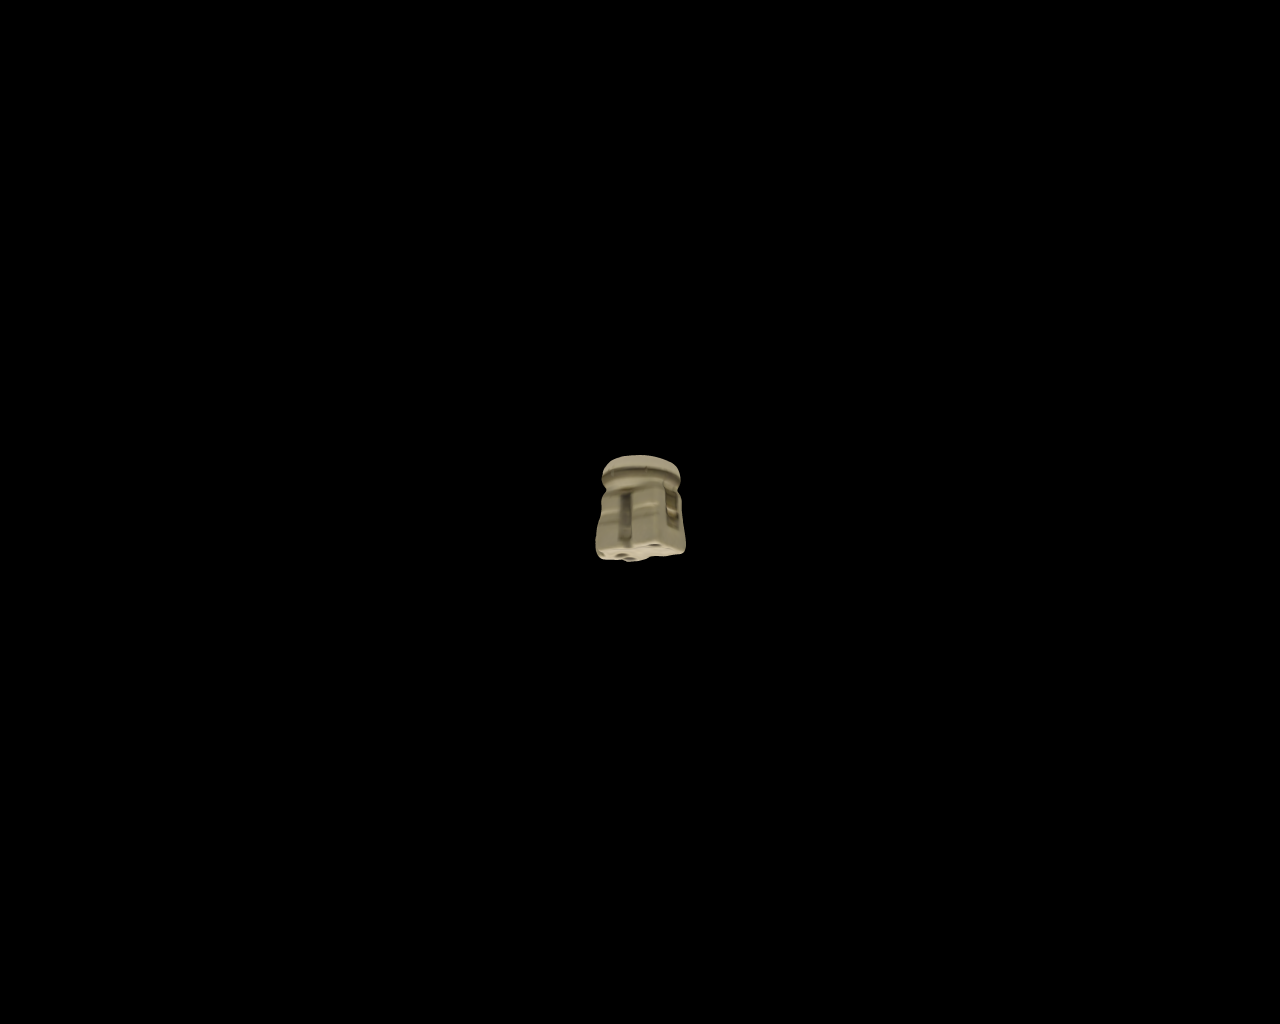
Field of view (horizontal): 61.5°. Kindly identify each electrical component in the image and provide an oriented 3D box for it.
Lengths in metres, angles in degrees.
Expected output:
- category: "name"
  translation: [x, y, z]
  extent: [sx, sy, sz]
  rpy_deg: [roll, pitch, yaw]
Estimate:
- category: "electrical component"
  translation: [0.001, -0.003, 0.650]
  extent: [0.066, 0.055, 0.048]
  rpy_deg: [-9, -19, 29]
